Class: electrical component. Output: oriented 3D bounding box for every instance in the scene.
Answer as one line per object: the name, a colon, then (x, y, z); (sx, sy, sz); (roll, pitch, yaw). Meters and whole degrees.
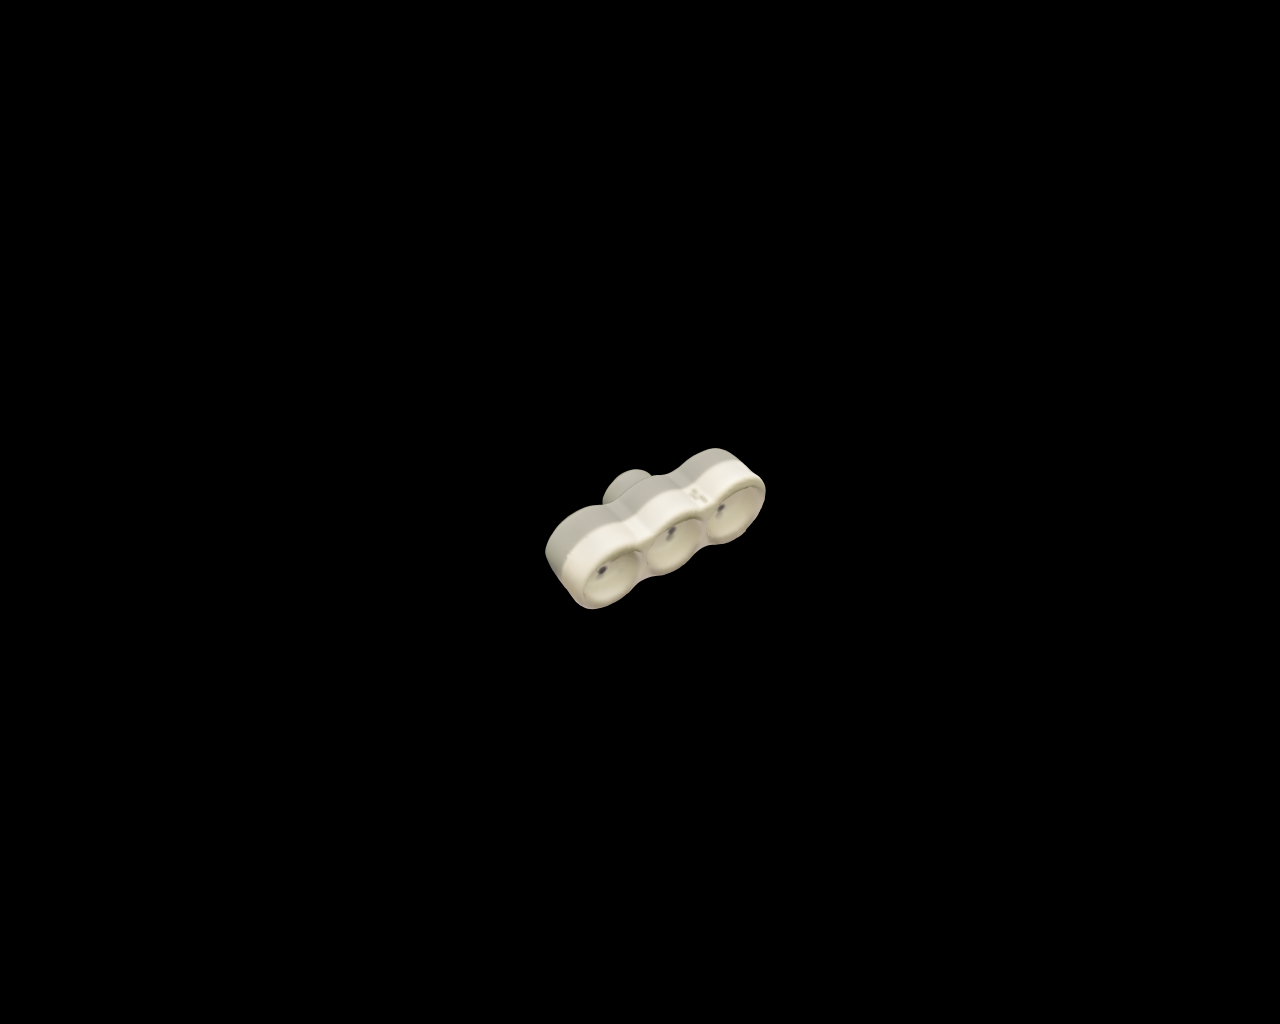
electrical component: (0.001, -0.003, 0.650); (0.138, 0.052, 0.074); (-27, 53, -22)
